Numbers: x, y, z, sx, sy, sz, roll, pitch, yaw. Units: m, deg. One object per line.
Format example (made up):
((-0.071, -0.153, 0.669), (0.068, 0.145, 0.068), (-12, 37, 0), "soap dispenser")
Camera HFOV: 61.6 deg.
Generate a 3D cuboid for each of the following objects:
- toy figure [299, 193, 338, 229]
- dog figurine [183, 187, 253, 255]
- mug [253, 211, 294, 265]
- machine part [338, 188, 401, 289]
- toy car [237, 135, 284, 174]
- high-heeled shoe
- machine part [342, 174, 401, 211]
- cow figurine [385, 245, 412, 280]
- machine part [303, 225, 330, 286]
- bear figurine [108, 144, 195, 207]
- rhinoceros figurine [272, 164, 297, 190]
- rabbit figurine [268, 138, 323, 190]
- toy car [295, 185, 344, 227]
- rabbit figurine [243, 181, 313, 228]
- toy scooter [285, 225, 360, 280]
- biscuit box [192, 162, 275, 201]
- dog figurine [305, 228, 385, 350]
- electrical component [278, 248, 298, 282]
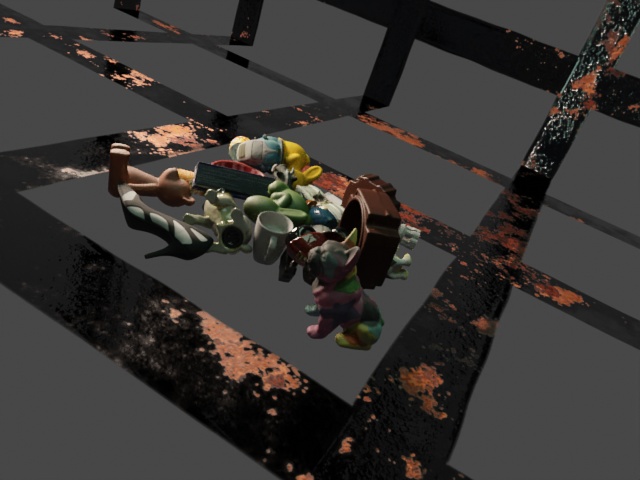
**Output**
((-0.018, -0.071, 1.449), (0.155, 0.064, 0.057), (37, -9, 37), "toy figure")
((-0.206, -0.042, 1.240), (0.172, 0.121, 0.190), (56, 10, -2), "dog figurine")
((-0.109, 0.009, 1.182), (0.081, 0.107, 0.110), (9, 36, -17), "mug")
((0.104, -0.004, 1.248), (0.087, 0.200, 0.202), (9, 29, -16), "machine part")
((-0.187, -0.251, 1.564), (0.162, 0.109, 0.103), (-1, -10, 39), "toy car")
((-0.334, -0.053, 1.144), (0.145, 0.086, 0.249), (-19, 61, -24), "high-heeled shoe")
((0.136, -0.092, 1.478), (0.056, 0.179, 0.180), (-13, 41, -44), "machine part")
((0.152, 0.035, 1.364), (0.098, 0.068, 0.168), (-2, 32, -27), "cow figurine")
((-0.003, 0.034, 1.242), (0.079, 0.079, 0.243), (15, 27, -10), "machine part")
((-0.391, -0.145, 1.257), (0.196, 0.131, 0.120), (4, 18, -17), "bear figurine")
((-0.106, -0.135, 1.455), (0.073, 0.112, 0.190), (11, 36, -13), "rhinoceros figurine")
((-0.083, -0.200, 1.626), (0.162, 0.122, 0.173), (19, 39, -23), "rabbit figurine")
((0.006, -0.096, 1.517), (0.073, 0.056, 0.202), (-9, 38, -45), "toy car")
((-0.107, -0.056, 1.276), (0.159, 0.121, 0.170), (39, 21, 26), "rabbit figurine")
((0.018, 0.036, 1.107), (0.184, 0.075, 0.135), (-2, 57, -45), "toy scooter")
((-0.217, -0.141, 1.357), (0.203, 0.062, 0.059), (11, -10, -20), "biscuit box")
((0.056, 0.091, 1.018), (0.191, 0.219, 0.108), (16, 30, -8), "dog figurine")
((-0.059, 0.049, 1.161), (0.045, 0.102, 0.078), (11, 54, -17), "electrical component")
